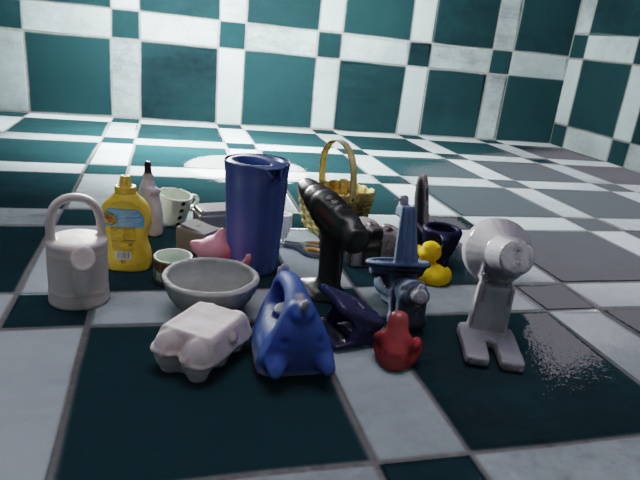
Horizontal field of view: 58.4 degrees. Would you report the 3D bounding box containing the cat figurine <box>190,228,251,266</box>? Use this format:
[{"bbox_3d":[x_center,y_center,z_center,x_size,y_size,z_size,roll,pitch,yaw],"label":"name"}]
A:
[{"bbox_3d":[-0.185,0.038,1.097,0.127,0.118,0.067,14,21,22],"label":"cat figurine"}]

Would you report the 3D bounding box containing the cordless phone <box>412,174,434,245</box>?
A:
[{"bbox_3d":[0.267,-0.084,1.469,0.094,0.185,0.148,11,20,13],"label":"cordless phone"}]

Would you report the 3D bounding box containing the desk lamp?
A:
[{"bbox_3d":[0.306,0.080,0.980,0.118,0.213,0.203,7,20,3],"label":"desk lamp"}]

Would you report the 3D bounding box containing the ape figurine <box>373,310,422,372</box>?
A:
[{"bbox_3d":[0.122,0.154,0.903,0.077,0.092,0.076,14,21,23],"label":"ape figurine"}]

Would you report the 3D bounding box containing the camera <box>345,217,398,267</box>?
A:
[{"bbox_3d":[0.107,-0.009,1.339,0.143,0.101,0.136,-5,22,-28],"label":"camera"}]

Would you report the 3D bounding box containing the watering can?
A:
[{"bbox_3d":[-0.410,0.017,0.977,0.172,0.194,0.101,21,25,36],"label":"watering can"}]

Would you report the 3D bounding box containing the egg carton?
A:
[{"bbox_3d":[-0.174,0.150,0.861,0.107,0.069,0.151,13,21,19],"label":"egg carton"}]

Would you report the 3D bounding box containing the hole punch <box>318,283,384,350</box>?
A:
[{"bbox_3d":[0.050,0.123,0.969,0.101,0.091,0.108,-3,22,-24],"label":"hole punch"}]

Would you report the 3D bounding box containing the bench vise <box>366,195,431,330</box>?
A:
[{"bbox_3d":[0.166,0.040,1.044,0.122,0.220,0.206,-5,22,-27],"label":"bench vise"}]

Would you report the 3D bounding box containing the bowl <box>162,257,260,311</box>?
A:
[{"bbox_3d":[-0.192,0.093,1.006,0.167,0.075,0.167,5,20,-2],"label":"bowl"}]

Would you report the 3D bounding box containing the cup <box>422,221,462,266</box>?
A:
[{"bbox_3d":[0.278,0.018,1.324,0.091,0.095,0.118,6,20,1],"label":"cup"}]

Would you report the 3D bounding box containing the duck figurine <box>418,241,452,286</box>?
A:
[{"bbox_3d":[0.243,0.046,1.248,0.078,0.086,0.104,-11,26,-39],"label":"duck figurine"}]

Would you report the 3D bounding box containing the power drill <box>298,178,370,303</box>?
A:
[{"bbox_3d":[0.010,0.004,1.115,0.076,0.208,0.228,-6,23,-30],"label":"power drill"}]

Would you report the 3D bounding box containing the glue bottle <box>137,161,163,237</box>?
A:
[{"bbox_3d":[-0.399,-0.098,1.334,0.078,0.173,0.037,17,22,28],"label":"glue bottle"}]

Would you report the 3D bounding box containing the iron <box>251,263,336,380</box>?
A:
[{"bbox_3d":[-0.050,0.110,0.902,0.119,0.141,0.257,0,20,-16],"label":"iron"}]
